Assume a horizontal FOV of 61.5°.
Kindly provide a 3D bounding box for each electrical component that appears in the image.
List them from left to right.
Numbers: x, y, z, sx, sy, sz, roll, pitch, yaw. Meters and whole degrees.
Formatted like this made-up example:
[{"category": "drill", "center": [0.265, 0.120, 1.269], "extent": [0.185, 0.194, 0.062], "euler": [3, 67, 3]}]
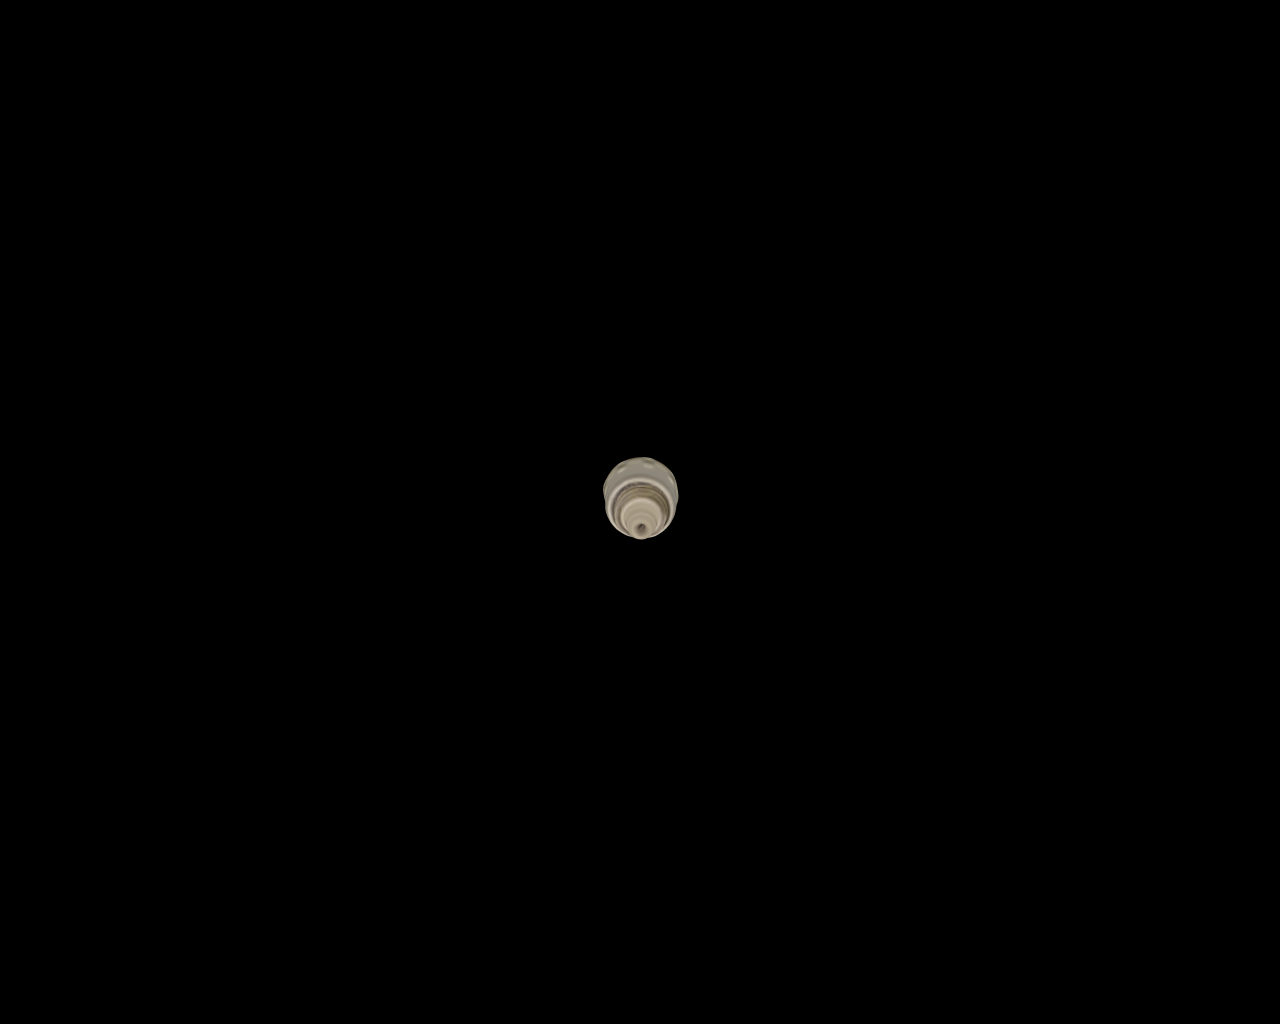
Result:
[{"category": "electrical component", "center": [0.001, -0.003, 0.650], "extent": [0.048, 0.048, 0.062], "euler": [0, 25, 0]}]
